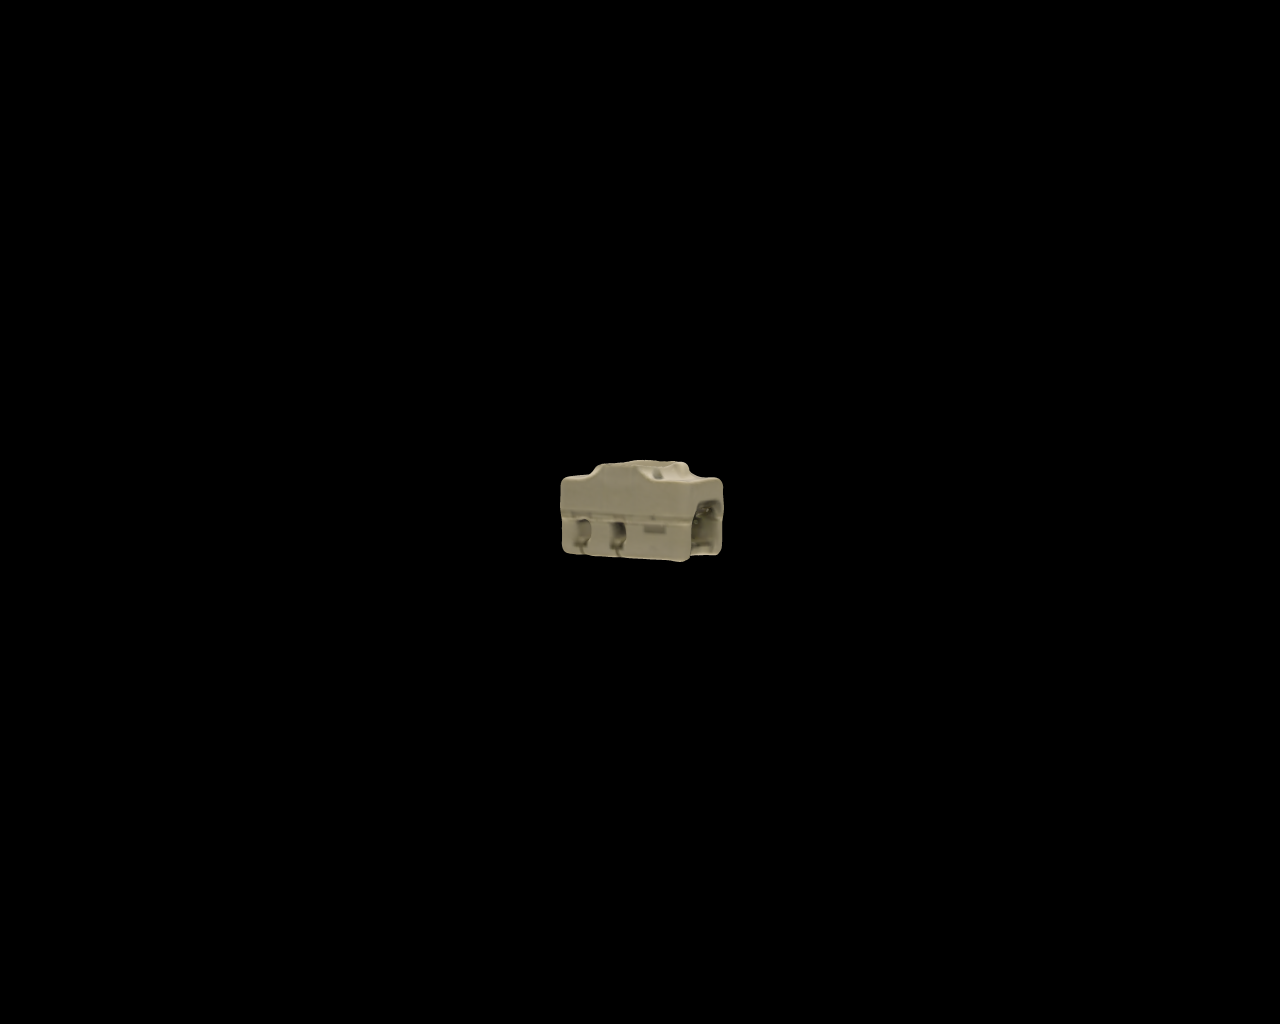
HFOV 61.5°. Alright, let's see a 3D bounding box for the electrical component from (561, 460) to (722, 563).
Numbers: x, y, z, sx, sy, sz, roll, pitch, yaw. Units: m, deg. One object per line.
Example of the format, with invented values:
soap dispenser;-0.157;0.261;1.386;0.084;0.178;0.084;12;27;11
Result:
electrical component;0.001;-0.003;0.650;0.089;0.055;0.050;4;6;33
